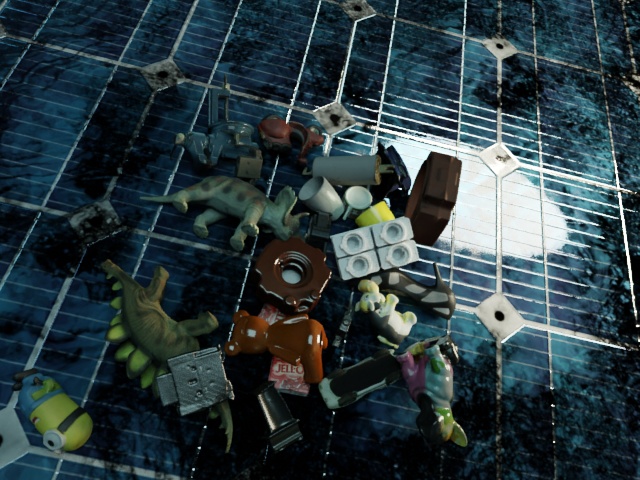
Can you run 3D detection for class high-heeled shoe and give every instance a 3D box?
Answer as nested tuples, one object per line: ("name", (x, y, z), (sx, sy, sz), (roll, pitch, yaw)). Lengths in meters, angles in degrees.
("high-heeled shoe", (0.197, 0.136, 1.284), (0.249, 0.086, 0.145), (-9, 93, 3))

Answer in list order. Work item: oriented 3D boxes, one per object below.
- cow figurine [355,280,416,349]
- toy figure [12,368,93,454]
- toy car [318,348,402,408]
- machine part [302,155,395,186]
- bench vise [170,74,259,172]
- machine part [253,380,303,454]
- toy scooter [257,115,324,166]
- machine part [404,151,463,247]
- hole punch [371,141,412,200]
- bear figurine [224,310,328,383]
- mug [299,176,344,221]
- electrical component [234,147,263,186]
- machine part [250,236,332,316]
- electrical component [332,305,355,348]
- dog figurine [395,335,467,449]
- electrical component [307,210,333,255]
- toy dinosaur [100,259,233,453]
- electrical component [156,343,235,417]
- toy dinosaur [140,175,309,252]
("cow figurine", (0.134, 0.167, 1.208), (0.167, 0.068, 0.098), (42, 65, -20))
("toy figure", (-0.509, 0.320, 1.021), (0.089, 0.082, 0.180), (-36, 71, -24))
("toy car", (0.093, 0.298, 1.165), (0.202, 0.056, 0.073), (-18, 61, -21))
("machine part", (0.069, -0.177, 1.376), (0.243, 0.079, 0.079), (1, 58, 18))
("bench vise", (-0.264, -0.291, 1.374), (0.224, 0.129, 0.240), (2, 78, -19))
("machine part", (-0.091, 0.356, 1.093), (0.084, 0.039, 0.139), (-21, 86, -16))
("toy scooter", (-0.079, -0.260, 1.431), (0.184, 0.075, 0.135), (9, 58, -11))
("machine part", (0.275, -0.103, 1.338), (0.087, 0.201, 0.201), (16, 60, 1))
("hole punch", (0.195, -0.180, 1.421), (0.092, 0.115, 0.142), (-9, 63, -25))
("bear figurine", (-0.090, 0.218, 1.122), (0.196, 0.131, 0.120), (-2, 46, 9))
("mug", (0.003, -0.098, 1.349), (0.107, 0.110, 0.081), (45, 75, -29))
("electrical component", (-0.178, -0.182, 1.358), (0.078, 0.102, 0.045), (-3, 23, -25))
("machine part", (-0.063, 0.076, 1.185), (0.179, 0.056, 0.179), (6, 58, -10))
("electrical component", (0.053, 0.195, 1.208), (0.021, 0.063, 0.094), (25, 61, 3))
("dog figurine", (0.251, 0.328, 1.148), (0.191, 0.108, 0.219), (-8, 81, -58))
("electrical component", (-0.003, -0.004, 1.304), (0.048, 0.074, 0.119), (12, 63, -4))
("toy dinosaur", (-0.309, 0.216, 1.110), (0.471, 0.105, 0.198), (43, 70, 9))
("electrical component", (-0.243, 0.271, 1.034), (0.134, 0.058, 0.115), (-16, 82, -15))
("toy dinosaur", (-0.211, -0.090, 1.293), (0.405, 0.131, 0.192), (25, 47, 8))
